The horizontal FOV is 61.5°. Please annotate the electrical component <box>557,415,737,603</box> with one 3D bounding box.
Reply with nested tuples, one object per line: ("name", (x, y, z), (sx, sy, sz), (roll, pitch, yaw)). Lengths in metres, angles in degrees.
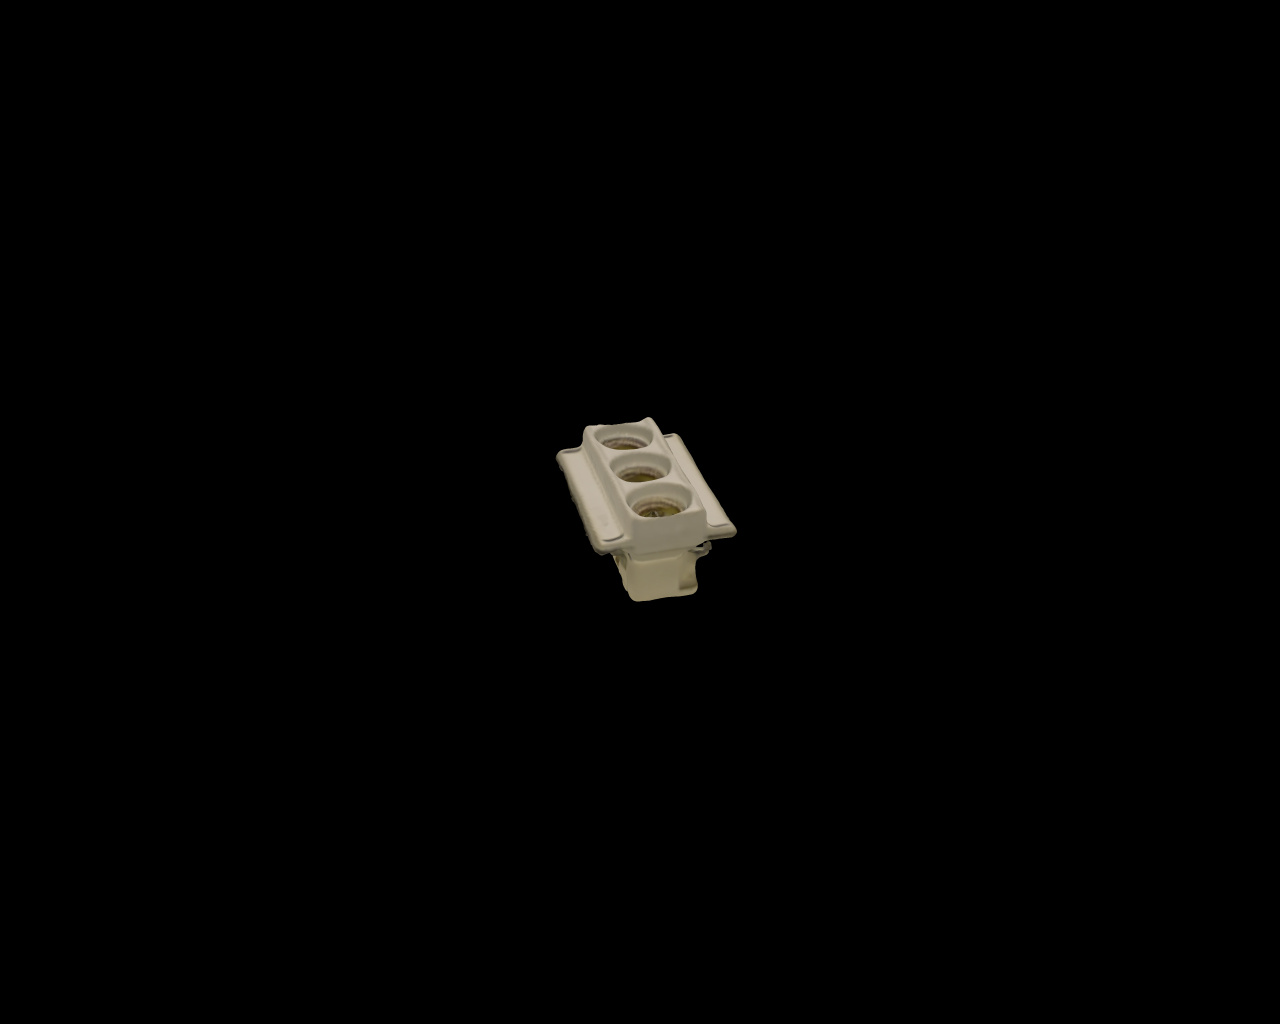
("electrical component", (0.001, -0.003, 0.650), (0.079, 0.063, 0.121), (-8, 31, -13))
